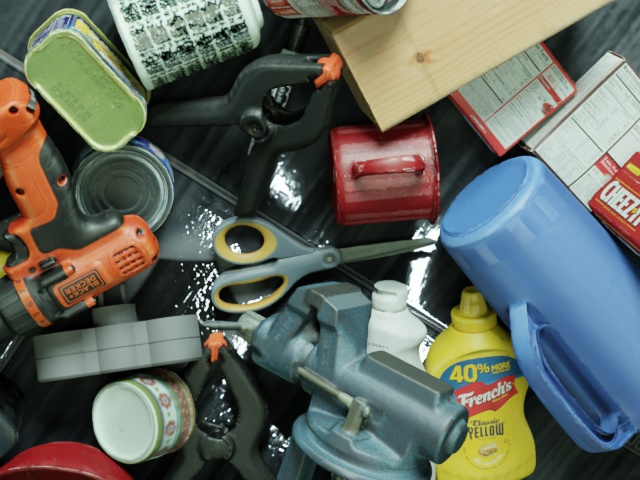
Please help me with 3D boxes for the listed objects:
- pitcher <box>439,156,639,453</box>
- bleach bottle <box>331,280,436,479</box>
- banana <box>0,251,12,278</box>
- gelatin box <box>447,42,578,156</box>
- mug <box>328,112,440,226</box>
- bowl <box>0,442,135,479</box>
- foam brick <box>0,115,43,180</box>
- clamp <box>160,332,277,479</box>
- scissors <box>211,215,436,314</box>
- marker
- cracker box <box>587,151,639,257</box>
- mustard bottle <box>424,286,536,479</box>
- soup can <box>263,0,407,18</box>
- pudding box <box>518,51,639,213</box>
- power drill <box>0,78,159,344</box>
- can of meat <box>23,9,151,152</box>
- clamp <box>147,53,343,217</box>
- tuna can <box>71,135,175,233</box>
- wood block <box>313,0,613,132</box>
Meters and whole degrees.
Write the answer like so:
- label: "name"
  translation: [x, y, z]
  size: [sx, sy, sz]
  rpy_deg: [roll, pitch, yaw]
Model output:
- label: "pitcher"
  translation: [0.211, 0.054, 0.915]
  size: [0.145, 0.149, 0.242]
  rpy_deg: [-42, 108, 6]
- label: "bleach bottle"
  translation: [0.063, 0.160, 0.956]
  size: [0.103, 0.068, 0.251]
  rpy_deg: [10, 109, 21]
- label: "banana"
  translation: [-0.256, 0.014, 0.874]
  size: [0.197, 0.037, 0.070]
  rpy_deg: [21, 106, -16]
- label: "gelatin box"
  translation: [0.160, -0.127, 0.899]
  size: [0.089, 0.030, 0.073]
  rpy_deg: [-41, 110, 6]
- label: "mug"
  translation: [0.051, -0.055, 0.863]
  size: [0.081, 0.117, 0.093]
  rpy_deg: [-5, 92, -3]
- label: "bowl"
  translation: [-0.219, 0.225, 0.930]
  size: [0.162, 0.055, 0.162]
  rpy_deg: [2, 132, 2]
- label: "foam brick"
  translation: [-0.261, -0.077, 0.832]
  size: [0.053, 0.051, 0.078]
  rpy_deg: [37, 100, -20]
- label: "clamp"
  translation: [-0.082, 0.187, 0.964]
  size: [0.164, 0.036, 0.210]
  rpy_deg: [6, 106, -6]
- label: "scissors"
  translation: [-0.006, 0.001, 0.924]
  size: [0.201, 0.016, 0.096]
  rpy_deg: [-23, 112, -1]
- label: "marker"
  translation: [-0.033, -0.124, 0.872]
  size: [0.020, 0.020, 0.121]
  rpy_deg: [15, 106, -15]
- label: "cracker box"
  translation: [0.340, 0.039, 0.898]
  size: [0.072, 0.164, 0.213]
  rpy_deg: [-46, 122, 7]
- label: "mustard bottle"
  translation: [0.145, 0.132, 0.975]
  size: [0.096, 0.058, 0.191]
  rpy_deg: [-7, 111, -1]
- label: "soup can"
  translation: [0.010, -0.197, 0.780]
  size: [0.068, 0.102, 0.068]
  rpy_deg: [-9, 103, -45]
- label: "pudding box"
  translation: [0.241, -0.092, 0.921]
  size: [0.113, 0.039, 0.090]
  rpy_deg: [-45, 112, 6]
- label: "power drill"
  translation: [-0.238, -0.013, 0.805]
  size: [0.184, 0.057, 0.187]
  rpy_deg: [-29, 125, -5]
- label: "can of meat"
  translation: [-0.176, -0.121, 0.813]
  size: [0.057, 0.084, 0.102]
  rpy_deg: [-40, 111, 6]
- label: "clamp"
  translation: [-0.044, -0.086, 0.841]
  size: [0.172, 0.039, 0.120]
  rpy_deg: [-20, 123, 33]
- label: "tuna can"
  translation: [-0.161, -0.042, 0.871]
  size: [0.086, 0.034, 0.086]
  rpy_deg: [-3, 110, -9]
- label: "wood block"
  translation: [0.110, -0.182, 0.838]
  size: [0.206, 0.090, 0.091]
  rpy_deg: [-29, 113, 1]
